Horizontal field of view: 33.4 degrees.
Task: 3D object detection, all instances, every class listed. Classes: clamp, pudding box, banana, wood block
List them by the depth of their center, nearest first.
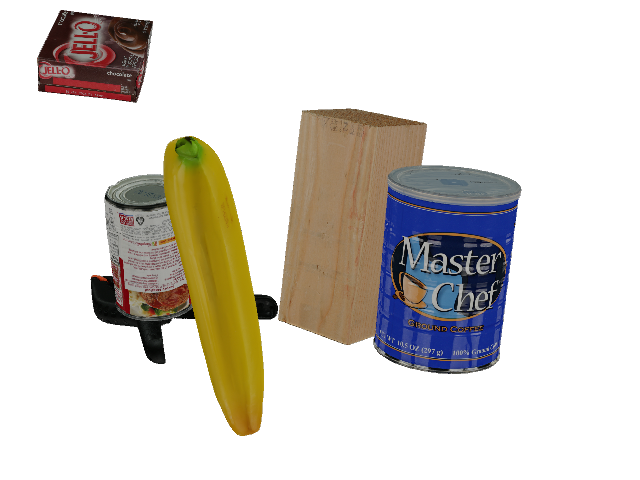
[{"bbox_3d":[-0.062,0.018,0.608,0.037,0.198,0.069,-6,31,7],"label":"banana"},{"bbox_3d":[-0.206,-0.171,0.983,0.090,0.039,0.113,7,32,-6],"label":"pudding box"},{"bbox_3d":[0.029,-0.017,1.027,0.090,0.206,0.090,17,17,34],"label":"wood block"},{"bbox_3d":[-0.172,0.072,1.091,0.210,0.036,0.164,11,20,33],"label":"clamp"}]

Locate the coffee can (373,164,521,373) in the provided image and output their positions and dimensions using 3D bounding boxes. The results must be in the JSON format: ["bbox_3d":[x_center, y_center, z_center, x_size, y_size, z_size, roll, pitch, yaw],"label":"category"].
[{"bbox_3d":[0.098,0.020,0.839,0.103,0.140,0.103,4,16,-1],"label":"coffee can"}]

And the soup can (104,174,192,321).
[{"bbox_3d":[-0.138,0.005,0.870,0.068,0.102,0.068,-1,25,0],"label":"soup can"}]
